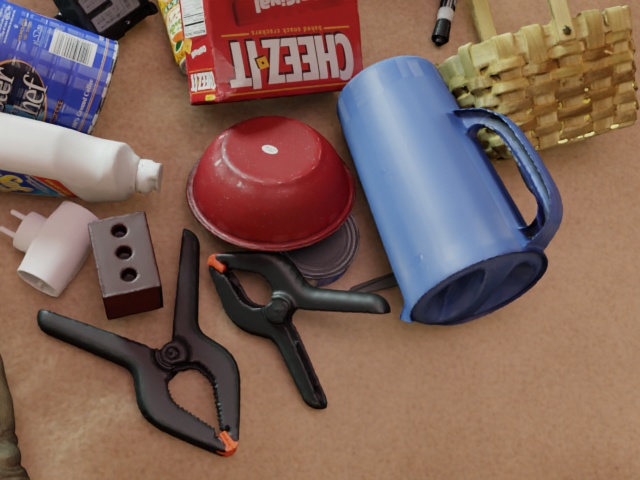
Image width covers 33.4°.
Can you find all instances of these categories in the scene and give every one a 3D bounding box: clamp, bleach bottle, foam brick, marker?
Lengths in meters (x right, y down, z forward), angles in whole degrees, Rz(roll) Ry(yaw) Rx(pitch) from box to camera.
[{"bbox_3d":[-0.128,0.097,0.959,0.164,0.036,0.210,-38,76,-19],"label":"clamp"},{"bbox_3d":[-0.267,-0.077,0.955,0.251,0.102,0.068,8,71,0],"label":"bleach bottle"},{"bbox_3d":[-0.171,0.022,0.941,0.053,0.051,0.078,-13,65,-11],"label":"foam brick"},{"bbox_3d":[-0.033,0.073,0.974,0.171,0.039,0.120,26,93,14],"label":"clamp"},{"bbox_3d":[0.139,-0.260,1.145,0.020,0.020,0.121,16,68,-4],"label":"marker"}]

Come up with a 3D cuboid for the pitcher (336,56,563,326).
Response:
[{"bbox_3d":[0.111,-0.055,0.989,0.149,0.145,0.243,-17,64,-8],"label":"pitcher"}]

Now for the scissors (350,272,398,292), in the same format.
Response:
[{"bbox_3d":[0.121,0.006,1.046,0.201,0.016,0.096,-2,69,-10],"label":"scissors"}]

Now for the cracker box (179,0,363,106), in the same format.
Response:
[{"bbox_3d":[-0.049,-0.242,1.014,0.163,0.072,0.214,-10,99,-28],"label":"cracker box"}]

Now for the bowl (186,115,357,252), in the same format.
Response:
[{"bbox_3d":[-0.045,-0.066,0.993,0.162,0.055,0.162,1,47,-2],"label":"bowl"}]

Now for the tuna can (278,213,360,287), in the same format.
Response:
[{"bbox_3d":[-0.007,0.001,1.016,0.086,0.034,0.086,3,70,-8],"label":"tuna can"}]

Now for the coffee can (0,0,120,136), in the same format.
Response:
[{"bbox_3d":[-0.267,-0.158,0.977,0.140,0.103,0.103,18,67,-19],"label":"coffee can"}]
